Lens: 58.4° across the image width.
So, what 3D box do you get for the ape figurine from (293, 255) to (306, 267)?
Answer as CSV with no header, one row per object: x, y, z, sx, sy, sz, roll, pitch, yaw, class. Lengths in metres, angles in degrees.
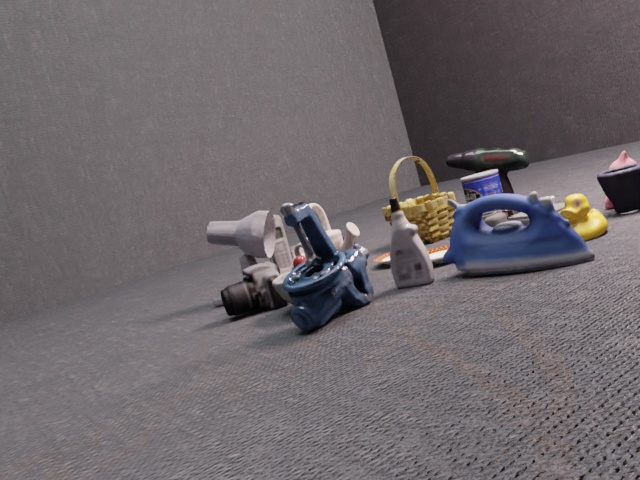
-0.034,0.079,1.286,0.078,0.092,0.076,-19,7,-29,ape figurine

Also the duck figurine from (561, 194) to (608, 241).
0.498,-0.047,1.094,0.105,0.086,0.077,-19,7,-31,duck figurine

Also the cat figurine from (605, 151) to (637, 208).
0.694,-0.143,1.317,0.128,0.118,0.067,-21,8,-42,cat figurine

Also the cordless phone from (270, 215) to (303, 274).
-0.073,0.012,1.557,0.148,0.185,0.094,-17,6,-12,cordless phone

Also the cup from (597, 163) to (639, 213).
0.644,-0.107,1.228,0.091,0.095,0.118,-15,6,2,cup

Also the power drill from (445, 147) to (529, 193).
0.490,-0.167,1.645,0.228,0.208,0.076,-12,7,30,power drill

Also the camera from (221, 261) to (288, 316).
-0.153,0.109,1.276,0.137,0.101,0.143,-18,6,-17,camera

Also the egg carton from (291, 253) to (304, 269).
0.004,0.059,1.482,0.150,0.069,0.107,-18,6,-17,egg carton

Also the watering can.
0.013,0.004,1.358,0.172,0.194,0.101,-15,6,9,watering can

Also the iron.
0.336,-0.022,1.005,0.257,0.141,0.119,-10,9,46,iron

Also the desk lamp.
-0.196,0.041,1.470,0.203,0.213,0.118,-14,6,11,desk lamp

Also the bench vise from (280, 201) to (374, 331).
0.000,0.030,1.024,0.121,0.220,0.208,-13,7,26,bench vise

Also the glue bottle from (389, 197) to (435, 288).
0.161,0.003,1.085,0.078,0.173,0.037,-12,7,30,glue bottle

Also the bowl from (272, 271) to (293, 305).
-0.007,0.094,1.150,0.167,0.075,0.167,-16,6,2,bowl
